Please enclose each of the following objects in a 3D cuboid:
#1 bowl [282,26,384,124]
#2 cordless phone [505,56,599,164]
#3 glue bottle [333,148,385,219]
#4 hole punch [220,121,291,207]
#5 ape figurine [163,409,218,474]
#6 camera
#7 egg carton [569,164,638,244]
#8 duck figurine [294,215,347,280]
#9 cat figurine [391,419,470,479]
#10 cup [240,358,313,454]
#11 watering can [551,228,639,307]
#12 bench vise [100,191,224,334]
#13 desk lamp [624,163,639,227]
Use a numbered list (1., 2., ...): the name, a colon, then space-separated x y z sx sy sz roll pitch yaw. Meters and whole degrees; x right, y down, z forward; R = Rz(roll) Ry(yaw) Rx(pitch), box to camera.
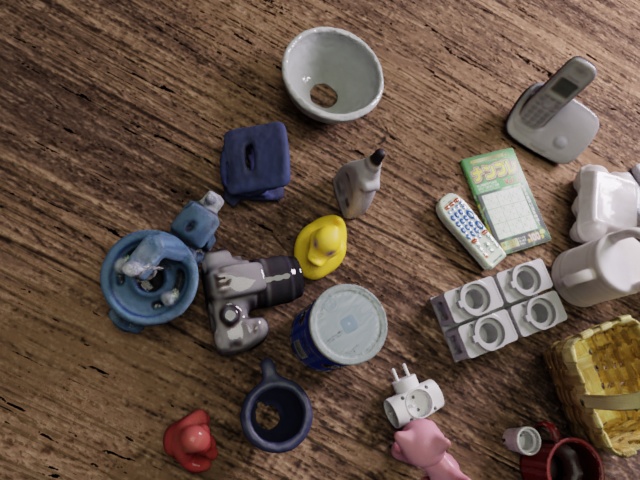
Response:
1. bowl: 0.014 -0.254 0.928 0.168 0.074 0.167 4 73 -13
2. cordless phone: 0.417 -0.219 0.961 0.147 0.185 0.094 27 69 -5
3. glue bottle: 0.063 -0.092 0.840 0.037 0.173 0.078 -11 77 -17
4. hole punch: -0.097 -0.114 0.850 0.101 0.091 0.108 -2 75 -15
5. ape figurine: -0.160 0.254 0.725 0.076 0.092 0.078 18 70 -8
6. camera: -0.088 0.076 0.791 0.137 0.100 0.143 -10 77 -17
7. egg carton: 0.490 -0.055 0.994 0.107 0.069 0.150 14 71 -10
8. duck figurine: 0.008 0.003 0.845 0.077 0.086 0.105 32 69 -3
9. cat figurine: 0.152 0.291 0.780 0.128 0.117 0.067 44 69 1
10. cup: -0.066 0.218 0.758 0.092 0.095 0.118 -10 77 -16
11. watering can: 0.467 0.035 0.895 0.173 0.194 0.101 -39 86 -21
12. bench vise: -0.201 0.009 0.718 0.121 0.219 0.207 18 70 -8
13. desk lamp: 0.637 -0.067 0.958 0.118 0.213 0.203 -28 82 -20
